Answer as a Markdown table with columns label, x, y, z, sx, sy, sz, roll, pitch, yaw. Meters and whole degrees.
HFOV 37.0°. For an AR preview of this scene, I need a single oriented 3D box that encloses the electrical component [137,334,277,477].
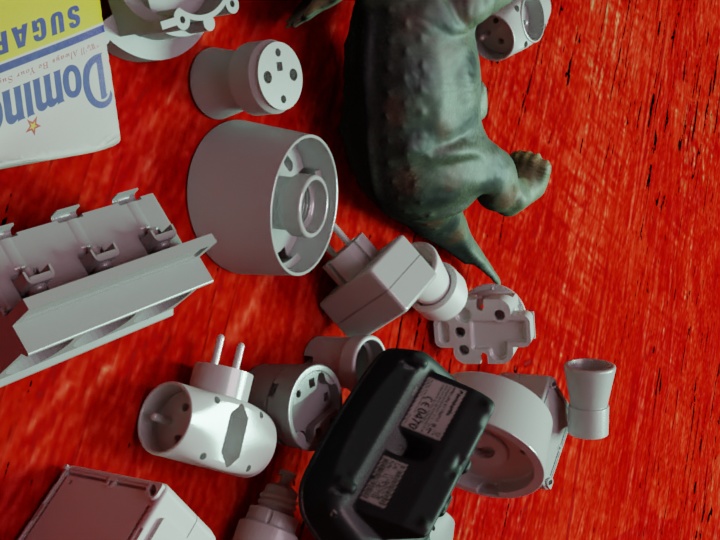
| label | x | y | z | sx | sy | sz | roll | pitch | yaw |
| --- | --- | --- | --- | --- | --- | --- | --- | --- | --- |
| electrical component | -0.087 | 0.079 | 0.648 | 0.077 | 0.043 | 0.079 | 29 | 68 | -50 |

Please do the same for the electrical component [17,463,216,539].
| label | x | y | z | sx | sy | sz | roll | pitch | yaw |
| --- | --- | --- | --- | --- | --- | --- | --- | --- | --- |
| electrical component | -0.123 | 0.148 | 0.558 | 0.061 | 0.096 | 0.061 | 57 | 48 | -37 |

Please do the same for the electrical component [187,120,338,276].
| label | x | y | z | sx | sy | sz | roll | pitch | yaw |
| --- | --- | --- | --- | --- | --- | --- | --- | --- | --- |
| electrical component | -0.058 | -0.044 | 0.687 | 0.099 | 0.064 | 0.099 | 8 | 90 | -66 |

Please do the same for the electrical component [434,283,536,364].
| label | x | y | z | sx | sy | sz | roll | pitch | yaw |
| --- | --- | --- | --- | --- | --- | --- | --- | --- | --- |
| electrical component | 0.106 | 0.043 | 0.884 | 0.057 | 0.078 | 0.058 | -36 | 123 | -68 |

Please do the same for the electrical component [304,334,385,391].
| label | x | y | z | sx | sy | sz | roll | pitch | yaw |
| --- | --- | --- | --- | --- | --- | --- | --- | --- | --- |
| electrical component | -0.011 | 0.064 | 0.746 | 0.040 | 0.046 | 0.040 | -2 | 93 | -53 |

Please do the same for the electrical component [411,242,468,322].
| label | x | y | z | sx | sy | sz | roll | pitch | yaw |
| --- | --- | --- | --- | --- | --- | --- | --- | --- | --- |
| electrical component | 0.053 | 0.010 | 0.832 | 0.055 | 0.045 | 0.045 | 41 | 59 | -46 |

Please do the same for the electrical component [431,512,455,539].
| label | x | y | z | sx | sy | sz | roll | pitch | yaw |
| --- | --- | --- | --- | --- | --- | --- | --- | --- | --- |
| electrical component | 0.047 | 0.231 | 0.831 | 0.079 | 0.043 | 0.077 | 54 | 50 | -39 |

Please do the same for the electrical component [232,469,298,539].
| label | x | y | z | sx | sy | sz | roll | pitch | yaw |
| --- | --- | --- | --- | --- | --- | --- | --- | --- | --- |
| electrical component | -0.059 | 0.167 | 0.691 | 0.040 | 0.040 | 0.078 | 43 | 58 | -45 |

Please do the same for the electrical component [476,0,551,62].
| label | x | y | z | sx | sy | sz | roll | pitch | yaw |
| --- | --- | --- | --- | --- | --- | --- | --- | --- | --- |
| electrical component | 0.125 | -0.230 | 0.920 | 0.077 | 0.044 | 0.079 | -46 | 126 | -42 |

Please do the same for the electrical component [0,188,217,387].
| label | x | y | z | sx | sy | sz | roll | pitch | yaw |
| --- | --- | --- | --- | --- | --- | --- | --- | --- | --- |
| electrical component | -0.144 | 0.006 | 0.547 | 0.121 | 0.079 | 0.063 | -25 | 81 | -50 |

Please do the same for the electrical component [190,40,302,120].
| label | x | y | z | sx | sy | sz | roll | pitch | yaw |
| --- | --- | --- | --- | --- | --- | --- | --- | --- | --- |
| electrical component | -0.069 | -0.116 | 0.656 | 0.045 | 0.055 | 0.045 | -2 | 93 | -53 |

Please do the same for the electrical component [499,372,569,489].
| label | x | y | z | sx | sy | sz | roll | pitch | yaw |
| --- | --- | --- | --- | --- | --- | --- | --- | --- | --- |
| electrical component | 0.138 | 0.144 | 0.935 | 0.061 | 0.061 | 0.096 | 53 | 51 | -39 |

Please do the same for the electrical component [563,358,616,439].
| label | x | y | z | sx | sy | sz | roll | pitch | yaw |
| --- | --- | --- | --- | --- | --- | --- | --- | --- | --- |
| electrical component | 0.197 | 0.113 | 0.927 | 0.044 | 0.044 | 0.065 | -15 | 108 | -52 |

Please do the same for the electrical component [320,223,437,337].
| label | x | y | z | sx | sy | sz | roll | pitch | yaw |
| --- | --- | --- | --- | --- | --- | --- | --- | --- | --- |
| electrical component | 0.000 | 0.000 | 0.751 | 0.076 | 0.066 | 0.047 | 48 | 47 | -5 |

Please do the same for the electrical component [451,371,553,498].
| label | x | y | z | sx | sy | sz | roll | pitch | yaw |
| --- | --- | --- | --- | --- | --- | --- | --- | --- | --- |
| electrical component | 0.100 | 0.125 | 0.850 | 0.108 | 0.108 | 0.060 | 59 | 42 | -36 |

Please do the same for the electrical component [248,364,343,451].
| label | x | y | z | sx | sy | sz | roll | pitch | yaw |
| --- | --- | --- | --- | --- | --- | --- | --- | --- | --- |
| electrical component | -0.046 | 0.087 | 0.699 | 0.055 | 0.047 | 0.055 | -2 | 93 | -53 |
